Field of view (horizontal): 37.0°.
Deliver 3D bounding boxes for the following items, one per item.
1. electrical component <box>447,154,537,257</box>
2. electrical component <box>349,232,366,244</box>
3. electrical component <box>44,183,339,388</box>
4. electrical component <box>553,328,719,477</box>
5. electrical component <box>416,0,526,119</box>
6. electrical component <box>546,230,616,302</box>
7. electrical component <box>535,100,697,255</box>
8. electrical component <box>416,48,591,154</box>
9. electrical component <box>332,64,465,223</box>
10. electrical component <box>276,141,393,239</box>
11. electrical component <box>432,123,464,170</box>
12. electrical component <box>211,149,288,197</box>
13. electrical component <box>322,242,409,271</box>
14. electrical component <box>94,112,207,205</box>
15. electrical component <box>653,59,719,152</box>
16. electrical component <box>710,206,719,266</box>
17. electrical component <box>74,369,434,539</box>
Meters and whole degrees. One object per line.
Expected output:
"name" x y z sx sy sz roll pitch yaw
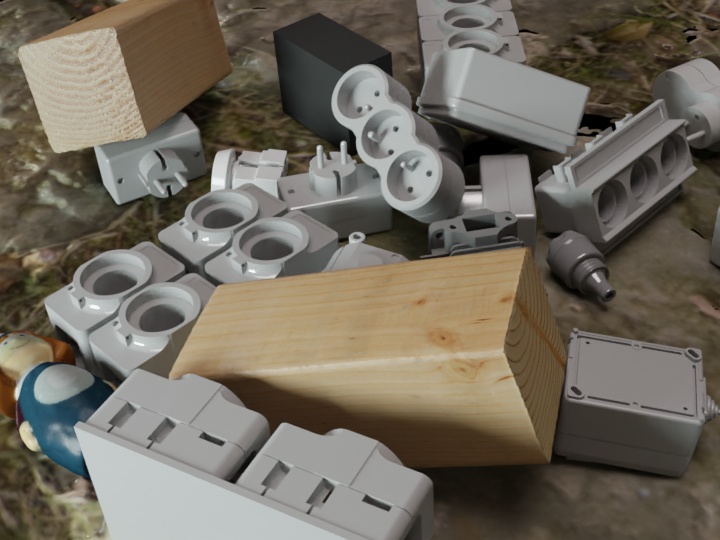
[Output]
"electrical component" 0.094 -0.047 0.830 0.076 0.047 0.083 -1 40 4
"electrical component" 0.000 0.000 0.771 0.035 0.061 0.035 -3 40 2
"electrical component" -0.115 0.014 0.767 0.186 0.060 0.105 -34 48 -31
"electrical component" 0.170 0.085 0.658 0.096 0.061 0.061 10 41 8
"electrical component" 0.102 -0.211 1.016 0.089 0.061 0.150 -3 40 2
"electrical component" 0.163 0.000 0.777 0.035 0.035 0.061 -19 44 -17
"electrical component" 0.197 -0.071 0.835 0.121 0.078 0.063 -34 26 -31
"electrical component" 0.114 -0.138 0.873 0.109 0.056 0.109 16 6 -14
"electrical component" 0.037 -0.093 0.834 0.052 0.074 0.138 -40 59 18
"electrical component" -0.021 -0.067 0.840 0.083 0.075 0.047 -11 40 -11
"electrical component" 0.065 -0.086 0.885 0.048 0.048 0.062 -7 48 -3
"electrical component" -0.091 -0.074 0.883 0.055 0.048 0.066 7 40 1
"electrical component" 0.003 0.025 0.725 0.080 0.080 0.051 12 45 19
"electrical component" -0.169 -0.086 0.903 0.083 0.047 0.075 -22 43 -20
"electrical component" 0.294 -0.124 0.899 0.074 0.052 0.138 -23 43 -20
"electrical component" 0.312 -0.030 0.777 0.096 0.061 0.061 -20 42 -18
"electrical component" -0.053 0.130 0.586 0.186 0.105 0.060 17 44 24
